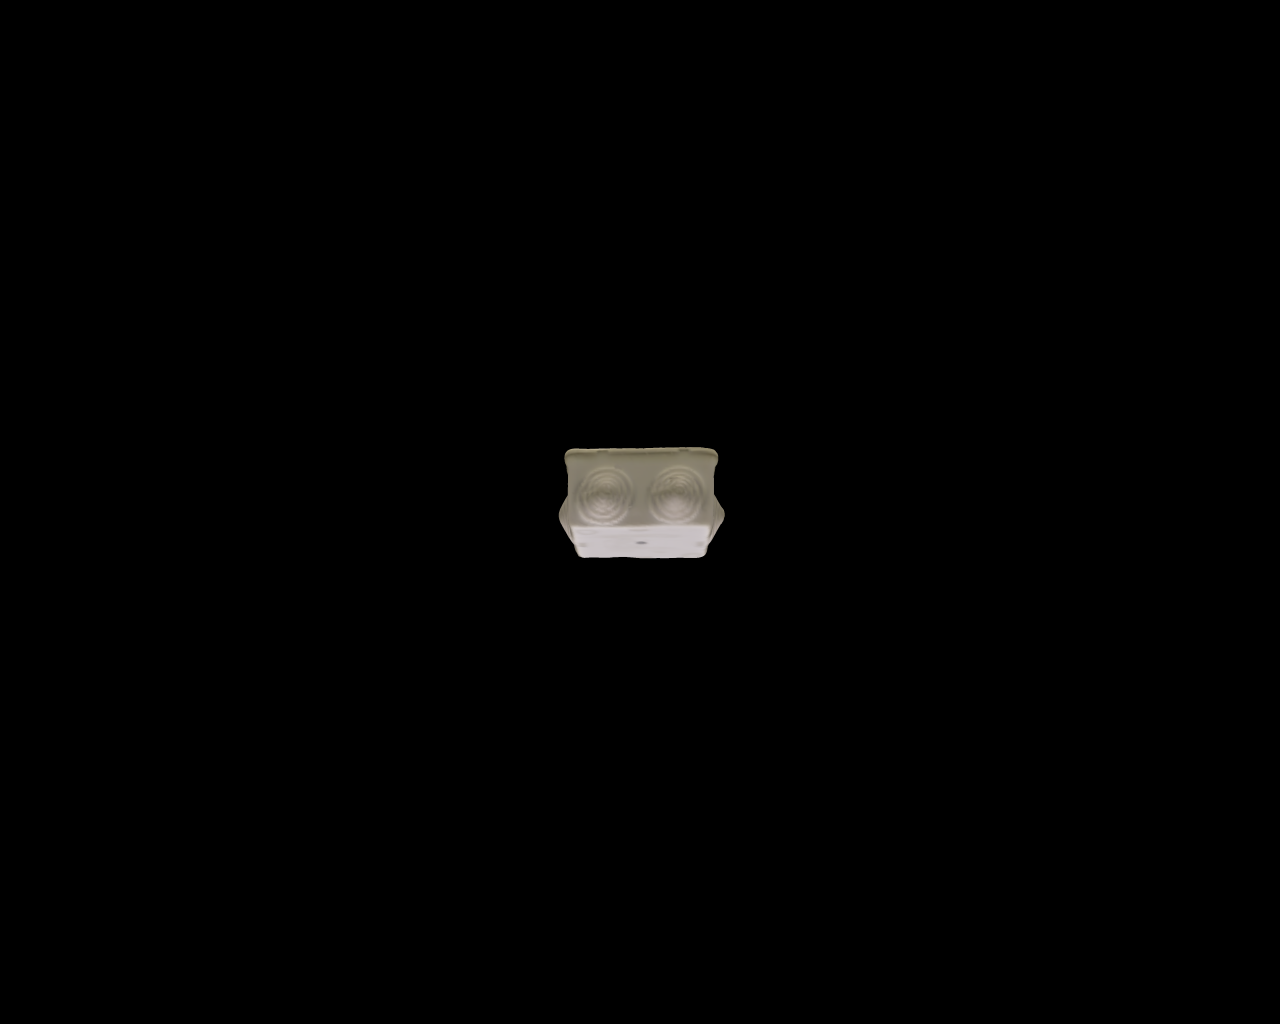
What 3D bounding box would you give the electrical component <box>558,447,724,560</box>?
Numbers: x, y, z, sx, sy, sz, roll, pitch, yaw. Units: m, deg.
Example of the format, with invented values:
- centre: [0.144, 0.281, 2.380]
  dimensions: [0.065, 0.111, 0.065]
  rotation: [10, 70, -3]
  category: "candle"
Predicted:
- centre: [0.001, -0.003, 0.650]
  dimensions: [0.100, 0.048, 0.099]
  rotation: [0, -15, 0]
  category: "electrical component"
